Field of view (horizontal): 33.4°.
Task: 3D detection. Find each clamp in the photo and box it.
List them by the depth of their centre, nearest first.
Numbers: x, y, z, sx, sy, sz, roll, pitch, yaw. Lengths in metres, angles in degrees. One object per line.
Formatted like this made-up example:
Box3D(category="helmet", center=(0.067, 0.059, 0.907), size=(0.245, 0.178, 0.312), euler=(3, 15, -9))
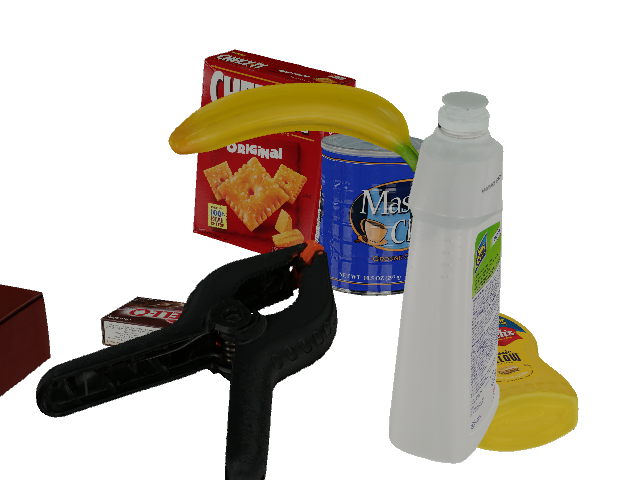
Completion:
Box3D(category="clamp", center=(-0.038, 0.057, 0.521), size=(0.120, 0.039, 0.171), euler=(31, 47, 27))

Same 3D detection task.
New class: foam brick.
Box3D(category="foam brick", center=(-0.228, 0.070, 0.718), size=(0.053, 0.051, 0.078), euler=(9, 28, 24))

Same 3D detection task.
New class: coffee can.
Box3D(category="coffee can", center=(0.050, -0.028, 1.040), size=(0.103, 0.140, 0.103), euler=(2, 15, -1))

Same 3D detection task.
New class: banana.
Box3D(category="banana", center=(-0.016, -0.093, 0.824), size=(0.197, 0.069, 0.037), euler=(2, -41, -6))

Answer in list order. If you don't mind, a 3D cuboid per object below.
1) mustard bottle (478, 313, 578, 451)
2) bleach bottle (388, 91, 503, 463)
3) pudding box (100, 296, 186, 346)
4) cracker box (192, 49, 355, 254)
Box3D(category="mustard bottle", center=(0.150, 0.109, 0.949), size=(0.096, 0.058, 0.192), euler=(-11, 26, -6))
Box3D(category="bleach bottle", center=(0.089, 0.021, 0.710), size=(0.068, 0.251, 0.102), euler=(12, 31, 20))
Box3D(category="pudding box", center=(-0.190, 0.101, 1.267), size=(0.114, 0.039, 0.090), euler=(3, 14, 19))
Box3D(category="cracker box", center=(-0.057, -0.092, 1.211), size=(0.164, 0.214, 0.072), euler=(18, 26, 25))
